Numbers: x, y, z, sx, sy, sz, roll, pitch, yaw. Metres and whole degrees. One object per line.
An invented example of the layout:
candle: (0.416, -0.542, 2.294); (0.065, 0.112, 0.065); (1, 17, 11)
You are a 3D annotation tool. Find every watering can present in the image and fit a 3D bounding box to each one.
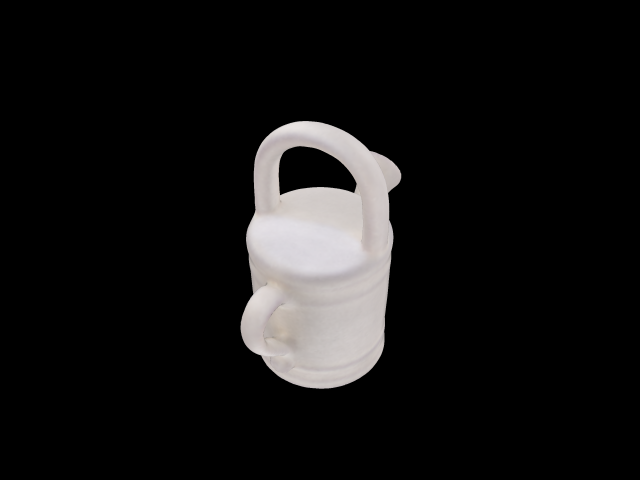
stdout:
watering can: (0.002, 0.001, 0.401); (0.101, 0.194, 0.173); (6, 41, 7)
